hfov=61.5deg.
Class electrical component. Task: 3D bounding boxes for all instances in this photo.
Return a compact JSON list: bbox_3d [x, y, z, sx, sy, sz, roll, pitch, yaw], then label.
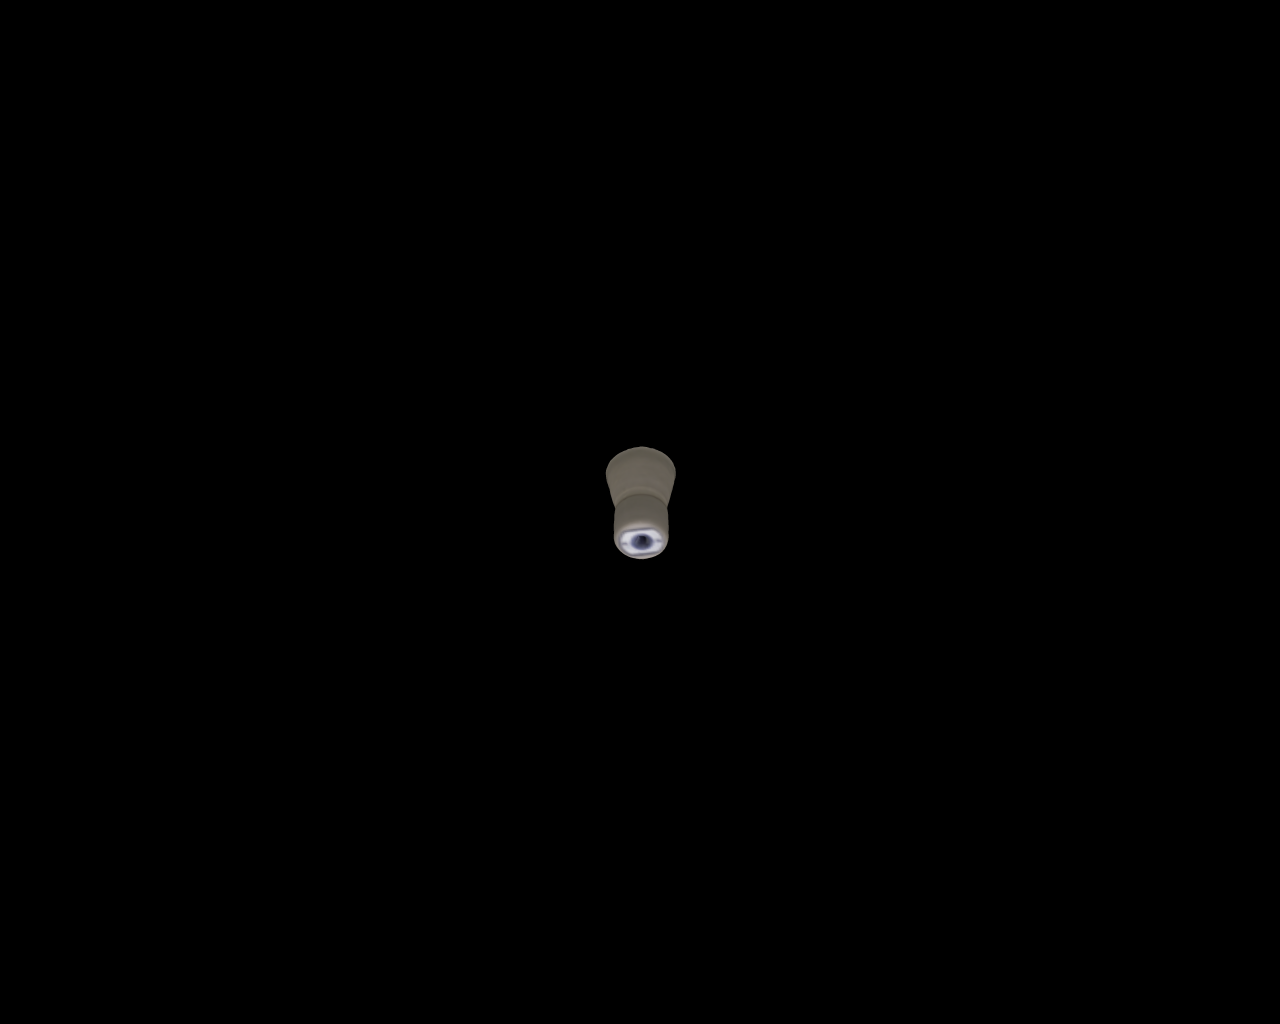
[{"bbox_3d":[0.001,-0.003,0.650,0.044,0.044,0.065,0,44,0],"label":"electrical component"}]
